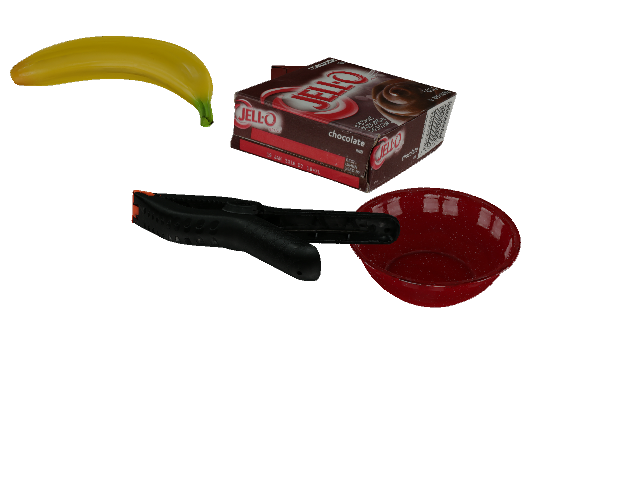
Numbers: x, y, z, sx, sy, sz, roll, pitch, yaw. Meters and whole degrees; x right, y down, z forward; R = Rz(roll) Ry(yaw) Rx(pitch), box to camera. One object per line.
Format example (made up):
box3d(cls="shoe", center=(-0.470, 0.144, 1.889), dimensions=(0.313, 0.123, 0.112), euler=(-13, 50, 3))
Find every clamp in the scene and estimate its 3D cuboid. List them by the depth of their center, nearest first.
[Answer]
box3d(cls="clamp", center=(-0.058, -0.009, 0.814), dimensions=(0.210, 0.036, 0.164), euler=(8, 12, 17))

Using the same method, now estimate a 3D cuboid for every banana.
box3d(cls="banana", center=(-0.170, -0.147, 0.916), dimensions=(0.198, 0.069, 0.037), euler=(13, -40, 19))

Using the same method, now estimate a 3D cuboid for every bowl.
box3d(cls="bowl", center=(0.105, 0.014, 1.010), dimensions=(0.162, 0.055, 0.162), euler=(0, 36, -1))

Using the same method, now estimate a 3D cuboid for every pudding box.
box3d(cls="pudding box", center=(0.015, -0.070, 0.618), dimensions=(0.090, 0.039, 0.113), euler=(21, 26, 23))

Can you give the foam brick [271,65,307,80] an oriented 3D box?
box3d(cls="foam brick", center=(-0.009, -0.158, 1.132), dimensions=(0.078, 0.051, 0.053), euler=(-2, 12, -19))
